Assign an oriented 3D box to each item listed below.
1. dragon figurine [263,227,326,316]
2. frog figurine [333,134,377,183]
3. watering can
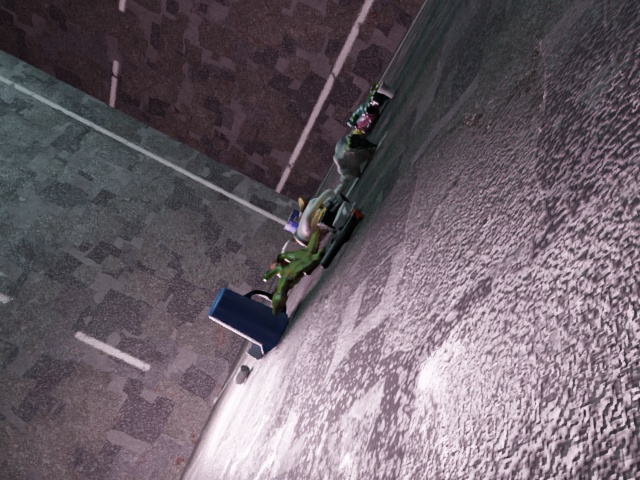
[{"bbox_3d":[-0.045,0.074,1.694,0.416,0.121,0.242,-53,19,-21],"label":"dragon figurine"},{"bbox_3d":[0.108,-0.278,1.758,0.139,0.124,0.155,-27,-27,-33],"label":"frog figurine"},{"bbox_3d":[0.006,-0.099,1.958,0.220,0.104,0.352,-64,-11,24],"label":"watering can"}]
